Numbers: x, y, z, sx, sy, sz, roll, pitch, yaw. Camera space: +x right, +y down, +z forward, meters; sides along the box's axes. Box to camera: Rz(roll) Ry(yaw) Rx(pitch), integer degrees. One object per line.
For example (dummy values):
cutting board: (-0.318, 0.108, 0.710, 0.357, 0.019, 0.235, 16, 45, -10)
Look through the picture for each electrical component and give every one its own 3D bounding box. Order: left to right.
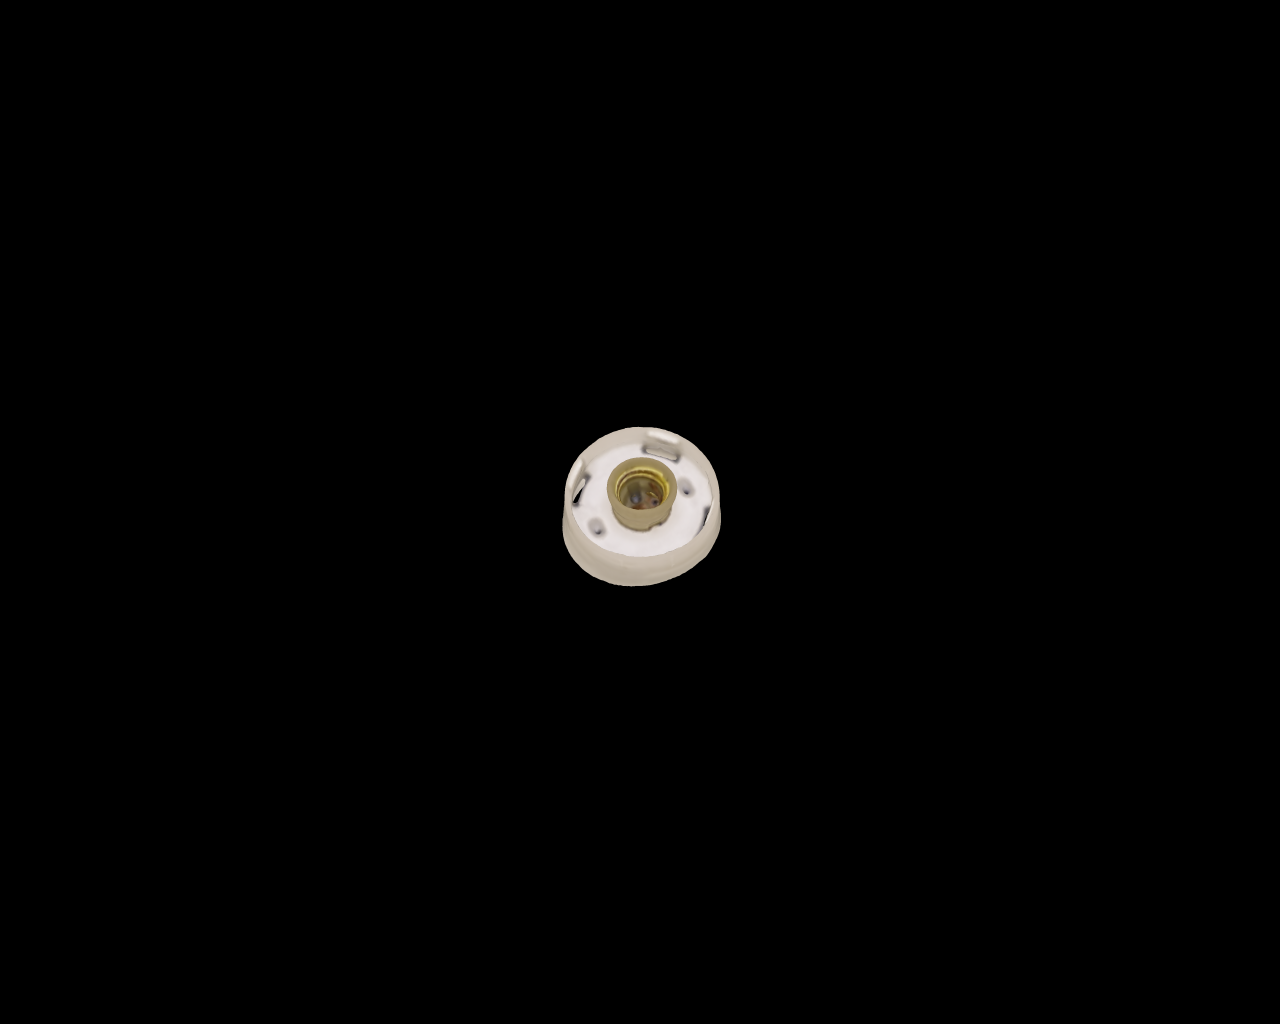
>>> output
electrical component: (0.001, -0.003, 0.650, 0.099, 0.099, 0.064, 0, -27, 0)
